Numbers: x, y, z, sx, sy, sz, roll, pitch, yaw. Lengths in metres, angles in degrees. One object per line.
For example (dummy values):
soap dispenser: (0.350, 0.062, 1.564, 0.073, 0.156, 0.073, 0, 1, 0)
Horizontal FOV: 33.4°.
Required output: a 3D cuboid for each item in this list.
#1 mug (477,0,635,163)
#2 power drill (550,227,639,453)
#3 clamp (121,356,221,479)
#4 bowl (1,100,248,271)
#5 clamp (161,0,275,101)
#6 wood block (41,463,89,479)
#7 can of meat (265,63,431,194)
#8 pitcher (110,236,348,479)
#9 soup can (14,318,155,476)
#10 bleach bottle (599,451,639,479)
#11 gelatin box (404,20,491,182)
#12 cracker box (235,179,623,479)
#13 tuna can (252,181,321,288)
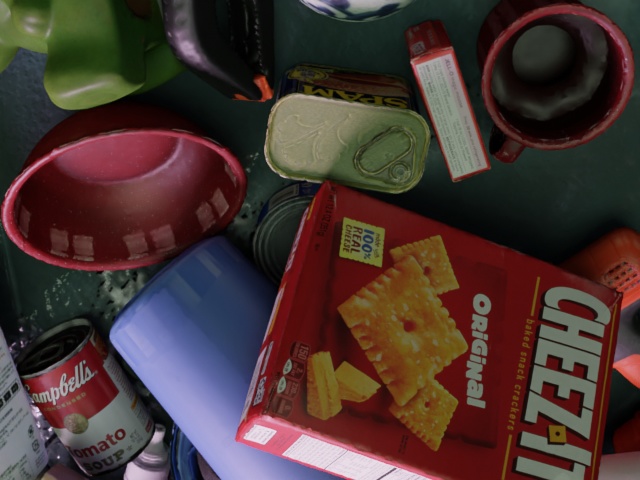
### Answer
mug: (0.141, -0.105, 0.690, 0.093, 0.081, 0.117, 19, 114, -8)
power drill: (0.206, 0.100, 0.799, 0.185, 0.057, 0.187, -37, 111, 24)
clamp: (-0.068, 0.134, 0.832, 0.120, 0.039, 0.171, -19, 113, 14)
bowl: (-0.133, -0.043, 0.715, 0.162, 0.055, 0.162, -12, 149, -7)
clamp: (-0.068, -0.180, 0.654, 0.036, 0.164, 0.210, 10, 143, 32)
wood block: (-0.128, 0.254, 0.764, 0.206, 0.091, 0.090, 32, 79, -3)
can of meat: (0.018, -0.077, 0.704, 0.102, 0.084, 0.057, 8, 115, -3)
pitcher: (-0.036, 0.124, 0.736, 0.149, 0.145, 0.243, -41, 86, -24)
soup can: (-0.178, 0.120, 0.811, 0.068, 0.068, 0.102, -22, 114, 11)
bleach bottle: (0.189, 0.211, 0.815, 0.251, 0.068, 0.102, -14, 128, 34)
gelatin box: (0.082, -0.093, 0.701, 0.030, 0.073, 0.089, -19, 114, 10)
cracker box: (0.073, 0.077, 0.670, 0.213, 0.164, 0.072, 20, 153, -7)
tuna can: (-0.005, 0.001, 0.769, 0.086, 0.033, 0.086, 0, 116, 1)
